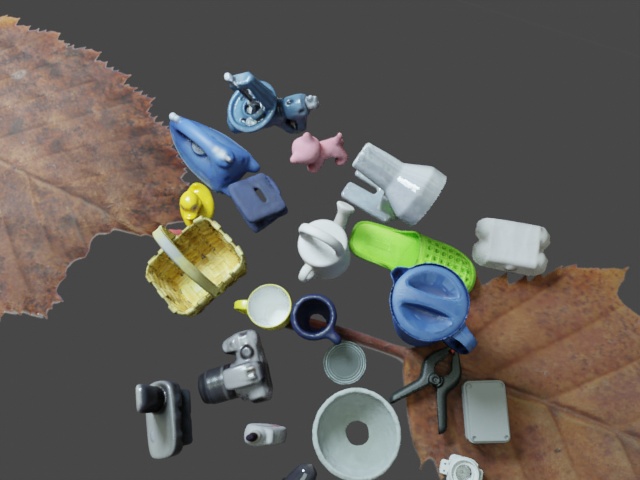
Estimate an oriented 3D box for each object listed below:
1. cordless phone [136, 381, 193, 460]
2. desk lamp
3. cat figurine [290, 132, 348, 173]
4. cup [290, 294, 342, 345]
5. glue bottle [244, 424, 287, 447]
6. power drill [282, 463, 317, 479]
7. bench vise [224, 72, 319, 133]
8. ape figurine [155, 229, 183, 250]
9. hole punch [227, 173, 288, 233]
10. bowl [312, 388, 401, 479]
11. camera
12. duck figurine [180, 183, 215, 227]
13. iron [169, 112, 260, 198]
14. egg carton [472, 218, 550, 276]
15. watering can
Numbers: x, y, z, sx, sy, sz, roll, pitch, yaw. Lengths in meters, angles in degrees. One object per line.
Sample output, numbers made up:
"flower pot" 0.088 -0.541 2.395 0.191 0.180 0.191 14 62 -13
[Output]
"cordless phone" -0.312 0.339 1.081 0.094 0.185 0.147 -13 73 2
"desk lamp" 0.141 -0.106 1.151 0.203 0.214 0.118 31 79 13
"cat figurine" -0.006 -0.199 1.241 0.128 0.118 0.067 -20 73 0
"cup" 0.001 0.169 1.148 0.117 0.095 0.092 42 82 15
"glue bottle" -0.111 0.363 1.062 0.078 0.173 0.037 1 74 6
"power drill" -0.073 0.483 1.006 0.075 0.208 0.230 34 80 14
"bench vise" -0.115 -0.309 1.230 0.207 0.220 0.121 -22 73 -1
"ape figurine" -0.318 0.006 1.226 0.076 0.092 0.077 -28 73 -3
"hole punch" -0.133 -0.089 1.236 0.101 0.091 0.108 -34 74 -5
"bowl" 0.071 0.370 1.094 0.167 0.075 0.167 -1 74 5
"camera" -0.174 0.262 1.135 0.137 0.101 0.143 -16 73 1
"duck figurine" -0.276 -0.081 1.250 0.077 0.086 0.104 0 74 6
"iron" -0.261 -0.213 1.257 0.258 0.141 0.119 38 81 14
"egg carton" 0.388 0.015 1.168 0.150 0.069 0.107 9 75 8
"watering can" 0.009 0.003 1.142 0.100 0.194 0.173 8 75 8
